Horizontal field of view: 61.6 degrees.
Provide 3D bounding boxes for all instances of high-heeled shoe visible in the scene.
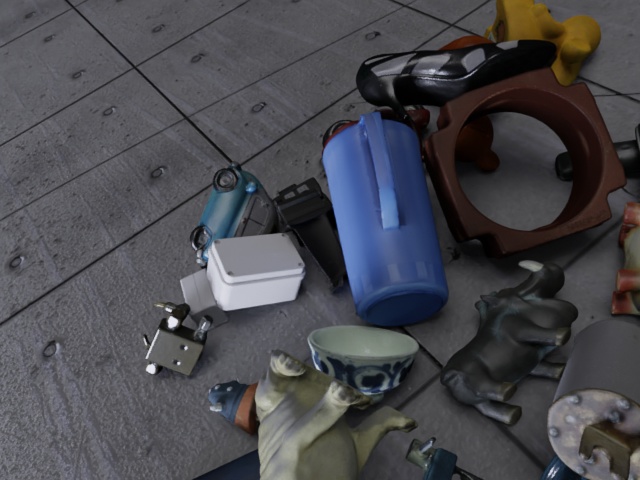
[{"bbox_3d":[0.176,-0.238,0.737,0.249,0.086,0.145,-21,49,1],"label":"high-heeled shoe"}]

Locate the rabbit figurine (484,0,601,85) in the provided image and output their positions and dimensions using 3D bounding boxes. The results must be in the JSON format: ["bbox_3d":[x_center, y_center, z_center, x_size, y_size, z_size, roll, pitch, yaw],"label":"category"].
[{"bbox_3d":[0.366,-0.318,0.848,0.173,0.121,0.162,-3,52,-8],"label":"rabbit figurine"}]

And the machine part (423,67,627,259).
[{"bbox_3d":[0.242,-0.090,0.659,0.201,0.087,0.201,-19,83,-1],"label":"machine part"}]

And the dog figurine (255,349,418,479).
[{"bbox_3d":[-0.028,0.207,0.470,0.190,0.121,0.172,-62,23,-11],"label":"dog figurine"}]

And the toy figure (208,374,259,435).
[{"bbox_3d":[-0.055,0.189,0.600,0.155,0.064,0.057,0,90,24],"label":"toy figure"}]

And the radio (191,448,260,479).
[{"bbox_3d":[-0.085,0.293,0.517,0.230,0.073,0.131,-24,48,-4],"label":"radio"}]

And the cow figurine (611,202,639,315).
[{"bbox_3d":[0.379,0.051,0.561,0.127,0.085,0.195,4,52,28],"label":"cow figurine"}]

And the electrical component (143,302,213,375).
[{"bbox_3d":[-0.184,0.125,0.677,0.078,0.102,0.045,18,21,-10],"label":"electrical component"}]

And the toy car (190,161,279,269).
[{"bbox_3d":[-0.112,-0.024,0.766,0.103,0.109,0.161,15,65,7],"label":"toy car"}]

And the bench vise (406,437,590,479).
[{"bbox_3d":[0.174,0.246,0.427,0.241,0.128,0.224,25,54,13],"label":"bench vise"}]

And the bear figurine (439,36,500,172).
[{"bbox_3d":[0.215,-0.197,0.810,0.120,0.132,0.195,11,83,-14],"label":"bear figurine"}]

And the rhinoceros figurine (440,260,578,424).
[{"bbox_3d":[0.211,0.104,0.582,0.190,0.073,0.112,-45,42,-17],"label":"rhinoceros figurine"}]

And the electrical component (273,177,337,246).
[{"bbox_3d":[-0.027,-0.054,0.797,0.075,0.047,0.119,-27,51,-6],"label":"electrical component"}]

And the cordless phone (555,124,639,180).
[{"bbox_3d":[0.400,-0.085,0.679,0.184,0.088,0.146,-8,50,26],"label":"cordless phone"}]

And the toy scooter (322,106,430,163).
[{"bbox_3d":[0.100,-0.143,0.813,0.184,0.075,0.135,-24,50,-8],"label":"toy scooter"}]

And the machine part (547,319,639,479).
[{"bbox_3d":[0.246,0.127,0.457,0.079,0.079,0.243,16,19,28],"label":"machine part"}]

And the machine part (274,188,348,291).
[{"bbox_3d":[-0.001,-0.002,0.707,0.084,0.039,0.139,-19,77,-36],"label":"machine part"}]
